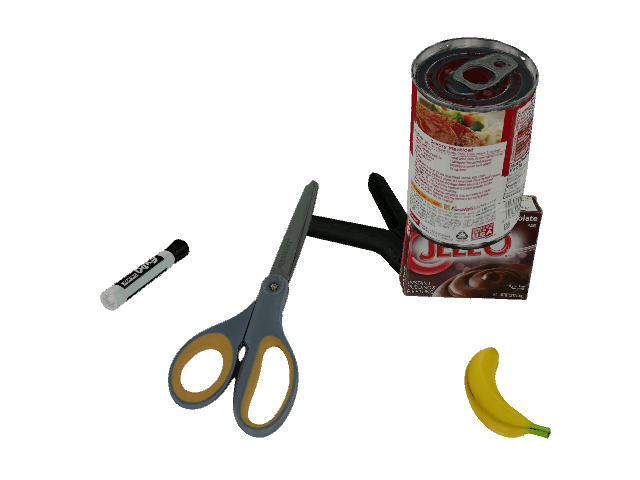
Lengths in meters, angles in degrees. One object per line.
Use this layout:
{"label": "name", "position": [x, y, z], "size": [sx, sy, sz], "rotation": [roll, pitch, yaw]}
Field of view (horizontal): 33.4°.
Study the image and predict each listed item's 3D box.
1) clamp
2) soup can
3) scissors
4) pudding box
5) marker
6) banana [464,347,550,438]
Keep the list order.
{"label": "clamp", "position": [0.086, 0.001, 1.255], "size": [0.210, 0.036, 0.164], "rotation": [38, 43, 26]}
{"label": "soup can", "position": [0.084, -0.053, 0.603], "size": [0.068, 0.102, 0.068], "rotation": [-1, 43, 1]}
{"label": "scissors", "position": [-0.051, 0.042, 0.738], "size": [0.096, 0.201, 0.016], "rotation": [-2, -34, 6]}
{"label": "pudding box", "position": [0.129, 0.004, 0.929], "size": [0.113, 0.090, 0.039], "rotation": [1, 31, -4]}
{"label": "marker", "position": [-0.159, 0.029, 0.985], "size": [0.020, 0.020, 0.120], "rotation": [0, 24, 30]}
{"label": "banana", "position": [0.207, 0.183, 1.277], "size": [0.069, 0.037, 0.198], "rotation": [9, 23, -15]}
